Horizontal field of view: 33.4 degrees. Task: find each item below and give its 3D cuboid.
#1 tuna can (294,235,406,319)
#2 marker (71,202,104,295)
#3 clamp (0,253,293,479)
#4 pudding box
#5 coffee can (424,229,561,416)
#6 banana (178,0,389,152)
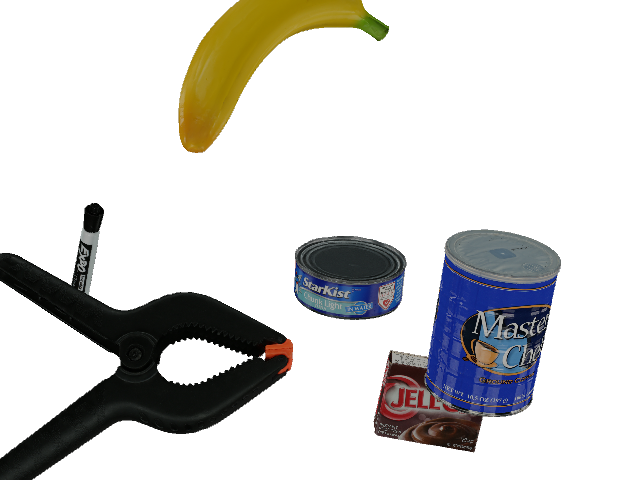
[{"bbox_3d":[0.022,0.028,0.823,0.086,0.034,0.086,3,23,-1],"label":"tuna can"},{"bbox_3d":[-0.230,0.013,1.053,0.020,0.121,0.020,12,36,-9],"label":"marker"},{"bbox_3d":[-0.125,0.071,0.694,0.210,0.164,0.036,-9,-25,-7],"label":"clamp"},{"bbox_3d":[0.121,0.174,1.156,0.113,0.090,0.039,9,22,-1],"label":"pudding box"},{"bbox_3d":[0.155,0.074,0.972,0.103,0.140,0.103,5,23,-2],"label":"coffee can"},{"bbox_3d":[-0.030,-0.126,0.677,0.197,0.069,0.037,-38,-3,-36],"label":"banana"}]
